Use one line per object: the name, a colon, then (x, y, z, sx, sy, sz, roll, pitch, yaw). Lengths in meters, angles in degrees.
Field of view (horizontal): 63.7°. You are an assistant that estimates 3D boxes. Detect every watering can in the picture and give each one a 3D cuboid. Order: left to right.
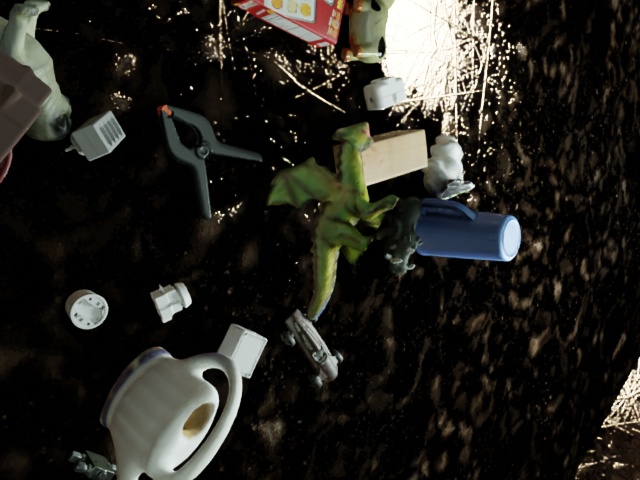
watering can: (-0.274, 0.318, 0.823, 0.226, 0.352, 0.102, 23, -24, 34)

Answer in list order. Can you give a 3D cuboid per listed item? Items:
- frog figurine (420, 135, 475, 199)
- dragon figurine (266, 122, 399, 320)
frog figurine: (0.313, -0.190, 1.321, 0.138, 0.162, 0.120, -4, -26, -30)
dragon figurine: (0.003, -0.053, 1.051, 0.242, 0.408, 0.123, 34, 7, -2)
